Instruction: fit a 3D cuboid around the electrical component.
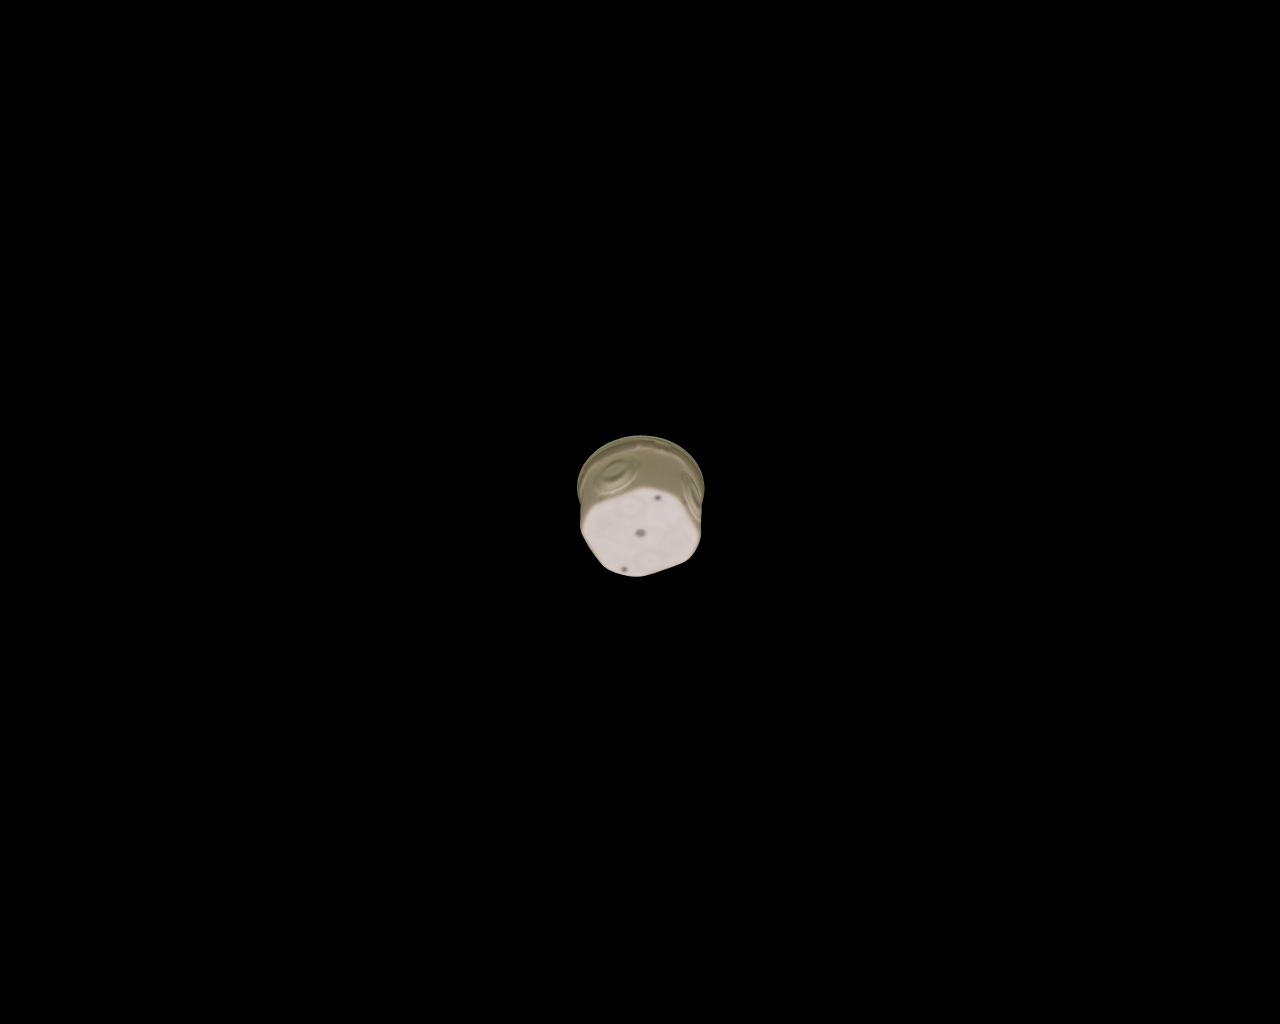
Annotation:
[{"bbox_3d":[0.001,-0.003,0.650,0.080,0.080,0.051,0,39,0],"label":"electrical component"}]
